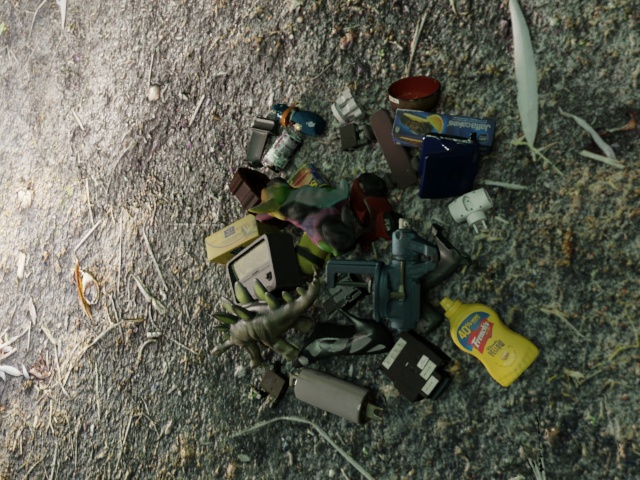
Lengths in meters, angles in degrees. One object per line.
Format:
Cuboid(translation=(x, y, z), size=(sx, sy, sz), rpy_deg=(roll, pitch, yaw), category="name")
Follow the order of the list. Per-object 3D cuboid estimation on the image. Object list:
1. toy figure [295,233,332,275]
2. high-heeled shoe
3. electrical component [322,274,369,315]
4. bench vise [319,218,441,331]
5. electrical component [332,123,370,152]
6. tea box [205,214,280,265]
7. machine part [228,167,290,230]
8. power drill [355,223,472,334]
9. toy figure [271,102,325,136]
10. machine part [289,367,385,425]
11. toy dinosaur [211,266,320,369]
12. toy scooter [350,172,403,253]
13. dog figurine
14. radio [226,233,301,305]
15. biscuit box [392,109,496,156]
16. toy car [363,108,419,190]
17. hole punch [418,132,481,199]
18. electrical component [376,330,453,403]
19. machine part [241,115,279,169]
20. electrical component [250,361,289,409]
Cuboid(translation=(-0.006, -0.006, 1.243), size=(0.082, 0.089, 0.180), rpy_deg=(37, 105, 35), category="toy figure")
Cuboid(translation=(0.049, 0.247, 1.201), size=(0.145, 0.086, 0.248), rpy_deg=(39, 125, -1), category="high-heeled shoe")
Cuboid(translation=(0.045, 0.123, 1.218), size=(0.119, 0.047, 0.075), rpy_deg=(-35, 65, 21), category="electrical component")
Cuboid(translation=(0.110, 0.064, 1.050), size=(0.241, 0.129, 0.223), rpy_deg=(1, 104, 15), category="bench vise")
Cuboid(translation=(0.071, -0.240, 1.271), size=(0.094, 0.021, 0.063), rpy_deg=(-13, 77, 29), category="electrical component")
Cuboid(translation=(-0.193, 0.002, 1.350), size=(0.170, 0.098, 0.068), rpy_deg=(-26, 65, 28), category="tea box")
Cuboid(translation=(-0.137, -0.101, 1.293), size=(0.056, 0.179, 0.179), rpy_deg=(-49, 62, 19), category="machine part")
Cuboid(translation=(0.194, 0.063, 1.117), size=(0.207, 0.086, 0.232), rpy_deg=(-47, 64, 13), category="power drill")
Cuboid(translation=(-0.059, -0.300, 1.336), size=(0.155, 0.064, 0.057), rpy_deg=(27, 112, 31), category="toy figure")
Cuboid(translation=(0.032, 0.338, 1.175), size=(0.244, 0.079, 0.079), rpy_deg=(13, 89, 33), category="machine part")
Cuboid(translation=(-0.120, 0.177, 1.185), size=(0.471, 0.198, 0.105), rpy_deg=(-31, 29, 39), category="toy dinosaur")
Cuboid(translation=(0.110, -0.051, 1.187), size=(0.135, 0.075, 0.184), rpy_deg=(-60, 43, 40), category="toy scooter")
Cuboid(translation=(-0.038, -0.049, 1.155), size=(0.219, 0.108, 0.191), rpy_deg=(-8, 79, 5), category="dog figurine")
Cuboid(translation=(-0.138, 0.080, 1.271), size=(0.229, 0.073, 0.131), rpy_deg=(-33, 65, 52), category="radio")
Cuboid(translation=(0.252, -0.220, 1.099), size=(0.203, 0.062, 0.059), rpy_deg=(9, 80, 16), category="biscuit box")
Cuboid(translation=(0.165, -0.201, 1.189), size=(0.089, 0.053, 0.202), rpy_deg=(-30, 66, 22), category="toy car")
Cuboid(translation=(0.251, -0.140, 1.057), size=(0.116, 0.092, 0.142), rpy_deg=(9, 132, 11), category="hole punch")
Cuboid(translation=(0.199, 0.261, 1.096), size=(0.134, 0.058, 0.115), rpy_deg=(41, 106, 29), category="electrical component")
Cuboid(translation=(-0.156, -0.255, 1.405), size=(0.084, 0.039, 0.138), rpy_deg=(21, 92, 27), category="machine part")
Cuboid(translation=(-0.119, 0.341, 1.285), size=(0.078, 0.045, 0.102), rpy_deg=(36, 102, 32), category="electrical component")
